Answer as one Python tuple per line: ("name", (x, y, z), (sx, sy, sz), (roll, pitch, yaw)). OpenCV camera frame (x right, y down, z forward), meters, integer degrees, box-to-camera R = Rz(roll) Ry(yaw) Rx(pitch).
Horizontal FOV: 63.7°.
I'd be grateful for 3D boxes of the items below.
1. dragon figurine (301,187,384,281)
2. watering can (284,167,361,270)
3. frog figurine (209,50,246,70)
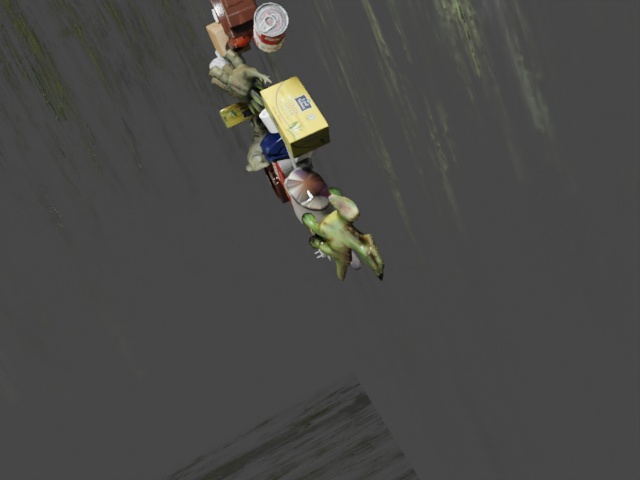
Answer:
("dragon figurine", (0.075, 0.023, 1.291), (0.247, 0.123, 0.401), (46, 163, 46))
("watering can", (0.005, -0.075, 1.484), (0.352, 0.105, 0.220), (47, 167, 23))
("frog figurine", (-0.332, -0.635, 1.844), (0.161, 0.138, 0.120), (61, 156, 16))
